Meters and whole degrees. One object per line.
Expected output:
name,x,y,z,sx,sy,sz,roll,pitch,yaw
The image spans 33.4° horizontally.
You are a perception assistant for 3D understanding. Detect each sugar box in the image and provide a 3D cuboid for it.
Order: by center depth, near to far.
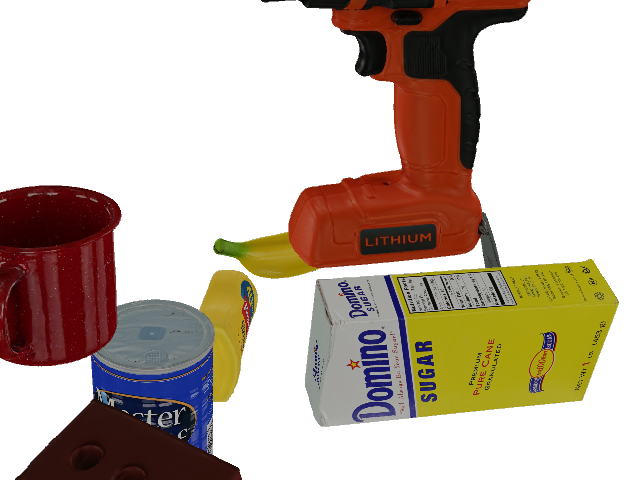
sugar box,0.082,0.063,0.648,0.176,0.093,0.048,-6,42,-13

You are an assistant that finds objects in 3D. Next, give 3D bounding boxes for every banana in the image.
banana,0.018,-0.012,0.839,0.198,0.037,0.069,-24,-23,6

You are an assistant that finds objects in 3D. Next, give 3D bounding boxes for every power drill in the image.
power drill,0.024,-0.078,0.540,0.184,0.188,0.057,-4,33,-12

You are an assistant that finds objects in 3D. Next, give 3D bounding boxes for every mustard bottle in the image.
mustard bottle,-0.105,0.087,1.177,0.058,0.096,0.191,1,27,4

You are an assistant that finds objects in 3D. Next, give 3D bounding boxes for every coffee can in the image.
coffee can,-0.141,0.136,0.906,0.103,0.140,0.103,3,28,-2

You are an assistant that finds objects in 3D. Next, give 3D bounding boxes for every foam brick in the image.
foam brick,-0.074,0.112,0.433,0.078,0.051,0.052,19,45,25

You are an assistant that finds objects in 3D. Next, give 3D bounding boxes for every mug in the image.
mug,-0.166,0.027,0.629,0.093,0.081,0.117,5,26,6

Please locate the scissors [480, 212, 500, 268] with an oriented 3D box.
scissors,0.153,0.063,1.013,0.096,0.202,0.016,-19,-34,-7
